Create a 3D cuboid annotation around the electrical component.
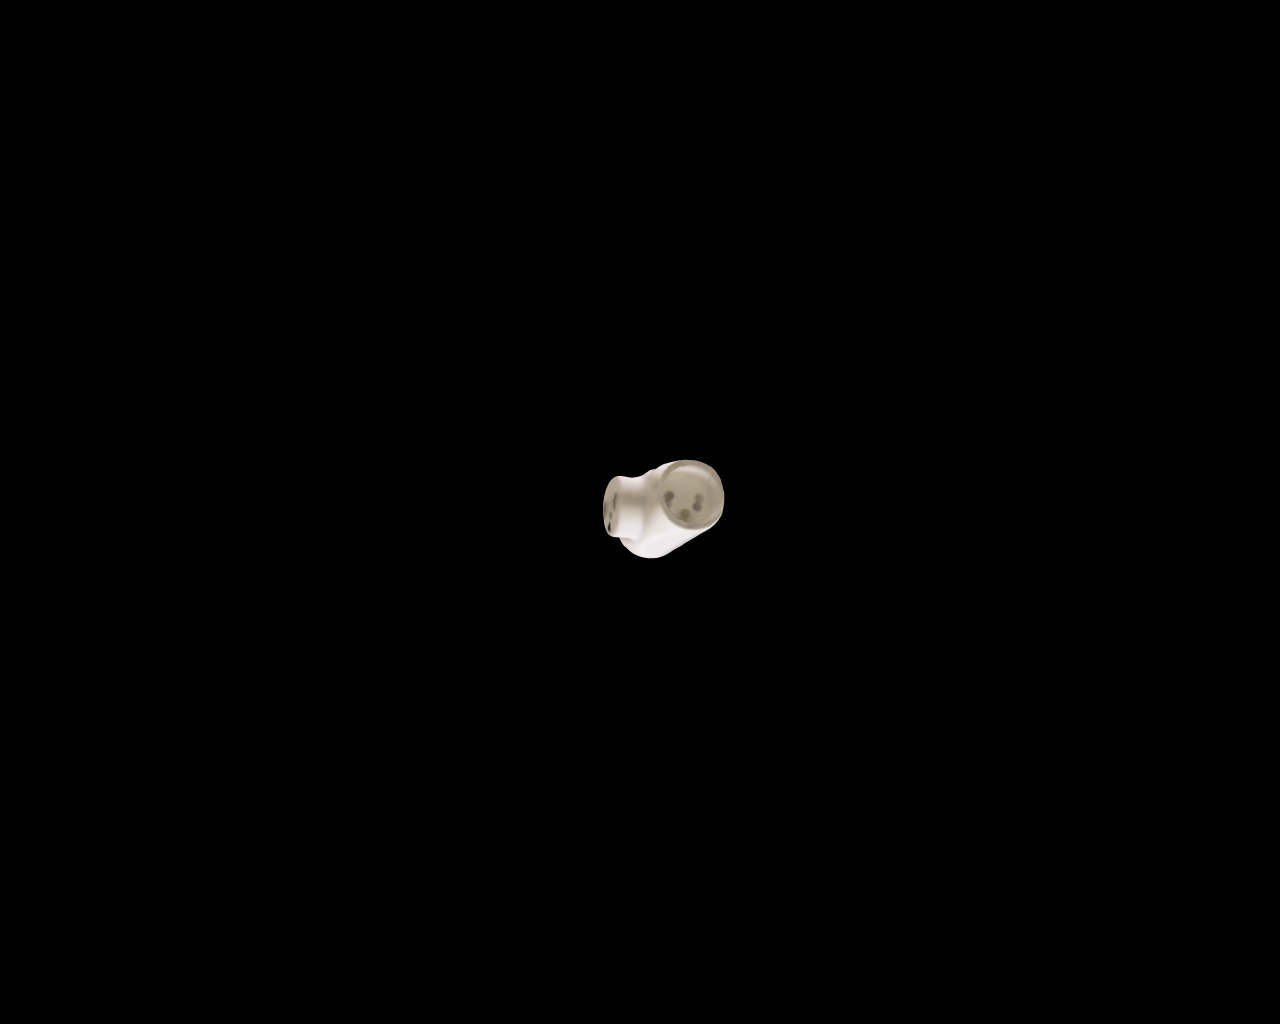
[{"bbox_3d":[0.001,-0.003,0.650,0.079,0.044,0.077,6,-17,-19],"label":"electrical component"}]
